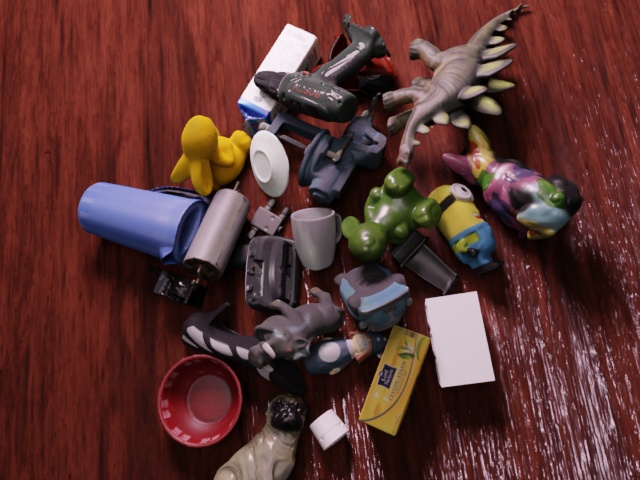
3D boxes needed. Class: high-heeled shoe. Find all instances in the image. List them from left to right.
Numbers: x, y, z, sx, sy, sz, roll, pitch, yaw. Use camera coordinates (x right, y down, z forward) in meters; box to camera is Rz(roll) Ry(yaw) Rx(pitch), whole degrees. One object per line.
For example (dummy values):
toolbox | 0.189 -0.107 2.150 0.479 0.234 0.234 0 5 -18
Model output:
high-heeled shoe | -0.150 0.222 0.997 0.249 0.086 0.145 48 117 3

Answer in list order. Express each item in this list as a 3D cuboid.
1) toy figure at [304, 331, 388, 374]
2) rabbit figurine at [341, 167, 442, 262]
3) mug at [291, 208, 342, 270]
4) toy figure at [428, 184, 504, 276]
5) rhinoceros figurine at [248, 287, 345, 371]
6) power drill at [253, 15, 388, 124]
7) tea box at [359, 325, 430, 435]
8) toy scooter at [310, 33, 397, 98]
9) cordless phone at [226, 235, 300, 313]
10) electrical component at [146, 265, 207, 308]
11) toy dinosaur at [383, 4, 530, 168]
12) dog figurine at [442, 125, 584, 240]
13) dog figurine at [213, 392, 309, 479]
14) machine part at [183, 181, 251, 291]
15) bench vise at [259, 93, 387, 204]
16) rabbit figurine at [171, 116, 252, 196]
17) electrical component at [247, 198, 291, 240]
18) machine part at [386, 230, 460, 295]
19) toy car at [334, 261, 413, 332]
toy figure | 0.049 0.200 0.966 0.154 0.058 0.064 -18 90 4
rabbit figurine | 0.101 -0.029 0.954 0.170 0.159 0.121 -45 103 -30
mug | -0.002 -0.003 1.011 0.081 0.109 0.107 13 113 40
toy figure | 0.259 -0.019 0.971 0.089 0.082 0.180 -24 76 4
rhinoceros figurine | -0.045 0.161 0.943 0.190 0.073 0.112 -23 60 -31
power drill | 0.008 -0.323 1.005 0.207 0.085 0.232 -44 57 -12
tea box | 0.131 0.237 0.921 0.068 0.098 0.169 21 83 15
toy scooter | 0.069 -0.360 1.093 0.184 0.075 0.135 4 76 16
cordless phone | -0.134 0.065 1.030 0.184 0.088 0.146 -3 76 21
electrical component | -0.288 0.089 1.043 0.119 0.074 0.047 17 80 10
toy dinosaur | 0.259 -0.307 1.005 0.199 0.104 0.471 15 61 28
dog figurine | 0.323 -0.105 0.936 0.219 0.191 0.108 41 93 1
dog figurine | -0.110 0.367 0.942 0.172 0.121 0.190 0 62 7
machine part | -0.193 -0.011 1.017 0.079 0.079 0.243 8 56 12
bench vise | 0.000 -0.190 1.041 0.241 0.128 0.223 26 79 11
rabbit figurine | -0.226 -0.172 1.046 0.122 0.173 0.162 26 78 11
electrical component | -0.103 -0.034 1.068 0.063 0.021 0.094 31 83 15
machine part | 0.197 0.042 0.989 0.084 0.039 0.139 -43 72 -7
toy car | 0.094 0.108 0.951 0.109 0.162 0.102 -25 113 -13
